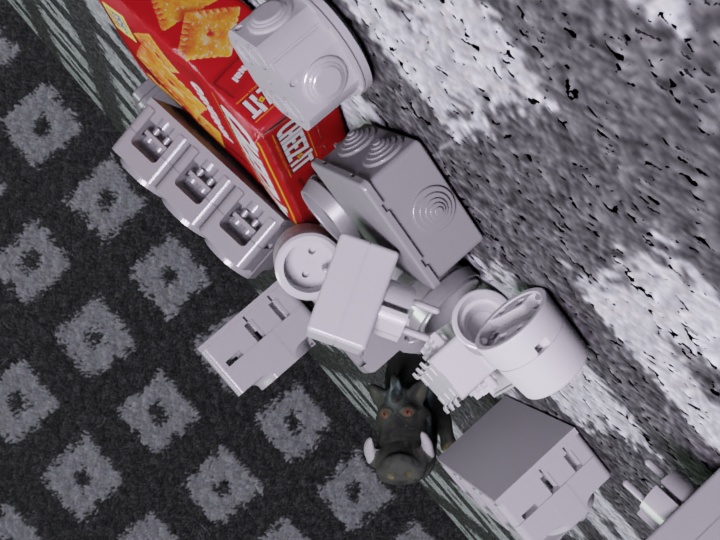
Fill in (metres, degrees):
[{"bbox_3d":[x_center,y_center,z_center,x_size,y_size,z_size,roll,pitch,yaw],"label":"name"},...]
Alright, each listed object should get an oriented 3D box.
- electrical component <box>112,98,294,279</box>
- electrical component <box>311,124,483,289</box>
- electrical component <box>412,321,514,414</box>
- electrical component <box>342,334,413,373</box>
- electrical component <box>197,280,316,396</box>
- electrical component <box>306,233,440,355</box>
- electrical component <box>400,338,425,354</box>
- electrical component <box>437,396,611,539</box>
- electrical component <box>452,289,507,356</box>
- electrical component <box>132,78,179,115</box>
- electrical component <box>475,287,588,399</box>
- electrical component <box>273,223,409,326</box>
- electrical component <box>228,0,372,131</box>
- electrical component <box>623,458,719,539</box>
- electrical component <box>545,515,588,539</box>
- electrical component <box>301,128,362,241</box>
[{"bbox_3d":[-0.124,-0.066,0.896,0.150,0.061,0.089,43,-172,9],"label":"electrical component"},{"bbox_3d":[0.025,-0.045,0.697,0.099,0.048,0.100,53,170,-27],"label":"electrical component"},{"bbox_3d":[0.084,0.077,0.881,0.078,0.063,0.121,48,171,8],"label":"electrical component"},{"bbox_3d":[0.024,0.047,0.963,0.050,0.089,0.055,49,171,1],"label":"electrical component"},{"bbox_3d":[-0.047,0.031,0.931,0.060,0.186,0.105,49,172,1],"label":"electrical component"},{"bbox_3d":[0.012,0.022,0.688,0.077,0.065,0.047,20,171,-1],"label":"electrical component"},{"bbox_3d":[0.047,0.051,1.026,0.043,0.043,0.062,44,169,31],"label":"electrical component"},{"bbox_3d":[0.140,0.173,0.930,0.061,0.089,0.150,51,171,-11],"label":"electrical component"},{"bbox_3d":[0.090,0.041,0.780,0.044,0.044,0.065,47,176,14],"label":"electrical component"},{"bbox_3d":[-0.188,-0.174,1.114,0.057,0.078,0.113,47,172,-3],"label":"electrical component"},{"bbox_3d":[0.107,0.046,0.665,0.047,0.055,0.055,48,172,-14],"label":"electrical component"},{"bbox_3d":[0.000,0.000,0.838,0.138,0.052,0.073,14,-168,-10],"label":"electrical component"},{"bbox_3d":[-0.034,-0.126,0.631,0.080,0.051,0.080,48,171,10],"label":"electrical component"},{"bbox_3d":[0.189,0.143,0.629,0.077,0.066,0.047,44,170,32],"label":"electrical component"},{"bbox_3d":[0.183,0.236,1.085,0.061,0.062,0.096,43,170,36],"label":"electrical component"},{"bbox_3d":[-0.005,-0.055,0.774,0.058,0.057,0.078,42,169,40],"label":"electrical component"}]
